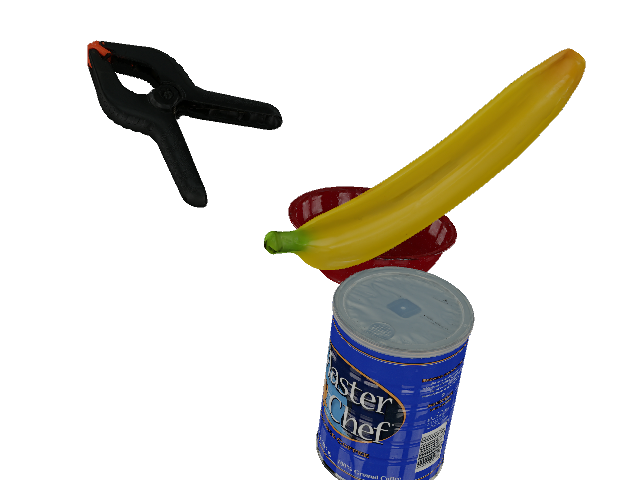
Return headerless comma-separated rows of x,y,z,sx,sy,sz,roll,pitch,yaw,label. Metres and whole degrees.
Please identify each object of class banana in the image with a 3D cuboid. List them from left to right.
0.063,-0.035,0.592,0.198,0.037,0.069,-34,-12,-1,banana

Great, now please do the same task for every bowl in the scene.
0.046,0.004,1.021,0.162,0.055,0.162,6,25,-3,bowl

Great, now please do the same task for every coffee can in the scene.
0.053,0.105,0.805,0.102,0.140,0.103,4,33,-3,coffee can

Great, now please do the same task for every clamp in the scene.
-0.119,-0.115,0.898,0.120,0.171,0.039,-39,-11,-35,clamp
